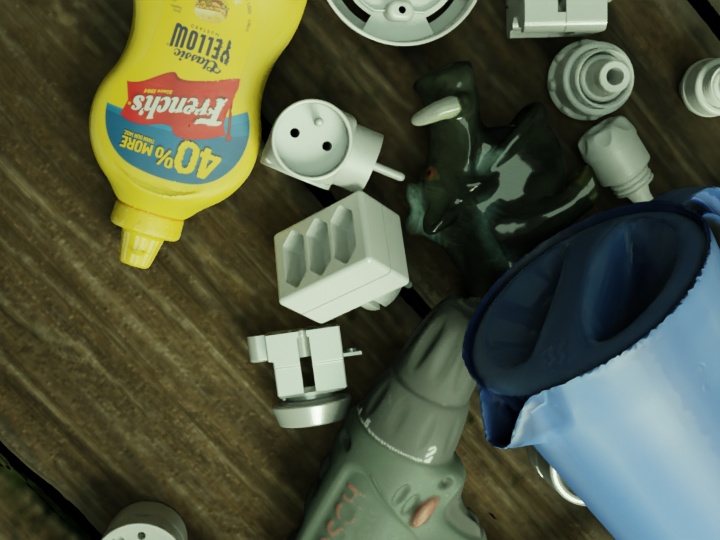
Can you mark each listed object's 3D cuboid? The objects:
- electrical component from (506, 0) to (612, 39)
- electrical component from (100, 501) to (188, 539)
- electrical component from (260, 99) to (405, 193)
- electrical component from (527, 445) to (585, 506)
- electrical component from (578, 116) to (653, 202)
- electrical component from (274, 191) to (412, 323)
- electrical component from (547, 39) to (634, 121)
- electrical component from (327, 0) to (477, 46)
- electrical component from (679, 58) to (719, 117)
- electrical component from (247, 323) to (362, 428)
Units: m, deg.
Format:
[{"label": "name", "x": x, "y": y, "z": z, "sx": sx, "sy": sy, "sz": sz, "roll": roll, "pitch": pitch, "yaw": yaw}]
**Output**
[{"label": "electrical component", "x": 0.116, "y": -0.181, "z": 0.619, "sx": 0.056, "sy": 0.050, "sz": 0.089, "roll": -2, "pitch": 97, "yaw": -4}, {"label": "electrical component", "x": -0.130, "y": 0.170, "z": 0.647, "sx": 0.055, "sy": 0.047, "sz": 0.055, "roll": -1, "pitch": 98, "yaw": -5}, {"label": "electrical component", "x": -0.012, "y": -0.067, "z": 0.610, "sx": 0.079, "sy": 0.077, "sz": 0.044, "roll": 22, "pitch": 95, "yaw": -8}, {"label": "electrical component", "x": 0.135, "y": 0.113, "z": 0.661, "sx": 0.055, "sy": 0.047, "sz": 0.055, "roll": -1, "pitch": 98, "yaw": -5}, {"label": "electrical component", "x": 0.159, "y": -0.060, "z": 0.646, "sx": 0.035, "sy": 0.035, "sz": 0.061, "roll": -34, "pitch": 101, "yaw": 0}, {"label": "electrical component", "x": 0.000, "y": 0.000, "z": 0.626, "sx": 0.066, "sy": 0.077, "sz": 0.047, "roll": -26, "pitch": 55, "yaw": 29}, {"label": "electrical component", "x": 0.138, "y": -0.111, "z": 0.624, "sx": 0.048, "sy": 0.062, "sz": 0.048, "roll": -1, "pitch": 98, "yaw": -5}, {"label": "electrical component", "x": 0.022, "y": -0.175, "z": 0.605, "sx": 0.099, "sy": 0.064, "sz": 0.099, "roll": -1, "pitch": 98, "yaw": -5}, {"label": "electrical component", "x": 0.213, "y": -0.107, "z": 0.630, "sx": 0.035, "sy": 0.061, "sz": 0.035, "roll": -1, "pitch": 98, "yaw": -5}, {"label": "electrical component", "x": -0.031, "y": 0.063, "z": 0.642, "sx": 0.066, "sy": 0.048, "sz": 0.055, "roll": -8, "pitch": 91, "yaw": -3}]
